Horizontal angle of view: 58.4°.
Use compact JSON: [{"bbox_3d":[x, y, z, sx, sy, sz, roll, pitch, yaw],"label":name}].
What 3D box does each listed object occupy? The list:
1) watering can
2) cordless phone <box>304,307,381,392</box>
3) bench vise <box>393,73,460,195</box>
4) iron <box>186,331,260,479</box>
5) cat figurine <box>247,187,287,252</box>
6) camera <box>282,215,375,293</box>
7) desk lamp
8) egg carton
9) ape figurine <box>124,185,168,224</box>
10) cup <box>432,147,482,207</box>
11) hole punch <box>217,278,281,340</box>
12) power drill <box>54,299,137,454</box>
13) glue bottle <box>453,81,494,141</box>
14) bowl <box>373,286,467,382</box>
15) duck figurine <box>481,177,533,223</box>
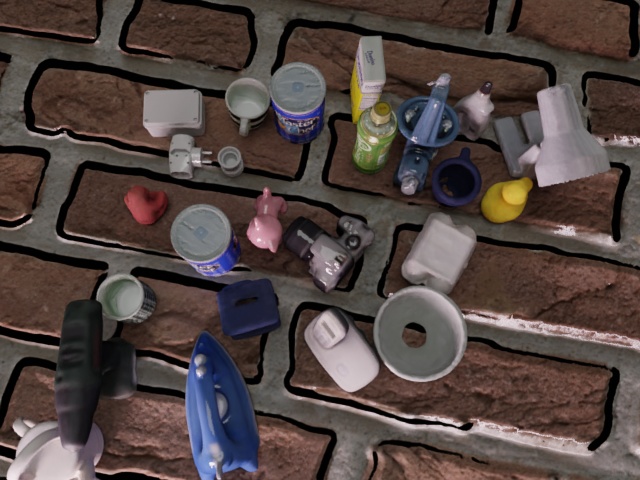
[{"bbox_3d":[-0.421,0.343,0.915,0.173,0.194,0.101,14,77,2],"label":"watering can"},{"bbox_3d":[0.042,0.181,0.970,0.094,0.185,0.147,-40,80,-10],"label":"cordless phone"},{"bbox_3d":[0.202,-0.191,1.045,0.121,0.220,0.207,-1,76,-1],"label":"bench vise"},{"bbox_3d":[-0.182,0.274,0.965,0.118,0.141,0.258,-15,77,-4],"label":"iron"},{"bbox_3d":[-0.099,-0.035,1.053,0.067,0.118,0.128,3,76,0],"label":"cat figurine"},{"bbox_3d":[0.010,0.004,1.055,0.136,0.101,0.143,38,79,8],"label":"camera"},{"bbox_3d":[0.419,-0.178,1.050,0.118,0.213,0.203,-15,77,-5],"label":"desk lamp"},{"bbox_3d":[0.224,0.027,1.070,0.107,0.069,0.150,28,77,6],"label":"egg carton"},{"bbox_3d":[-0.330,-0.074,1.070,0.077,0.092,0.076,16,77,3],"label":"ape figurine"},{"bbox_3d":[0.254,-0.112,1.091,0.091,0.095,0.118,18,77,3],"label":"cup"},{"bbox_3d":[-0.131,0.121,1.029,0.108,0.091,0.101,-16,77,-5],"label":"hole punch"},{"bbox_3d":[-0.368,0.218,0.940,0.075,0.208,0.229,-7,77,-3],"label":"power drill"},{"bbox_3d":[0.296,-0.253,1.086,0.078,0.173,0.037,43,79,9],"label":"glue bottle"},{"bbox_3d":[0.175,0.170,1.032,0.167,0.075,0.167,0,76,-1],"label":"bowl"},{"bbox_3d":[0.360,-0.082,1.091,0.104,0.086,0.077,-35,79,-9],"label":"duck figurine"}]
